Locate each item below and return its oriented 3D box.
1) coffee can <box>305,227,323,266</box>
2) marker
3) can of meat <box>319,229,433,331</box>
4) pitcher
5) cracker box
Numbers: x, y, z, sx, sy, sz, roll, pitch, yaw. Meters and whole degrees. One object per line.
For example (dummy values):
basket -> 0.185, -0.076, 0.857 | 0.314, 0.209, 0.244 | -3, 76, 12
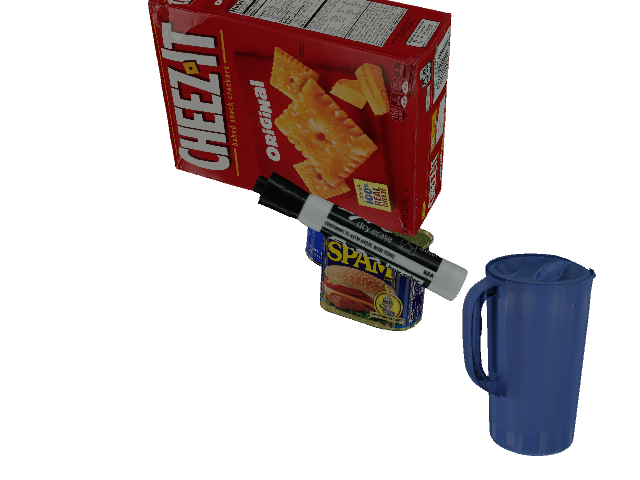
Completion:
coffee can -> 0.036, -0.046, 1.339 | 0.103, 0.140, 0.103 | 4, 27, -2
marker -> 0.020, -0.003, 0.563 | 0.121, 0.020, 0.020 | 27, 1, 1
can of meat -> 0.048, 0.028, 0.977 | 0.102, 0.084, 0.057 | 17, 28, 28
pitcher -> 0.263, 0.146, 1.354 | 0.149, 0.243, 0.144 | 5, 16, 18
cracker box -> -0.015, -0.106, 0.804 | 0.214, 0.164, 0.072 | 16, 47, 18
